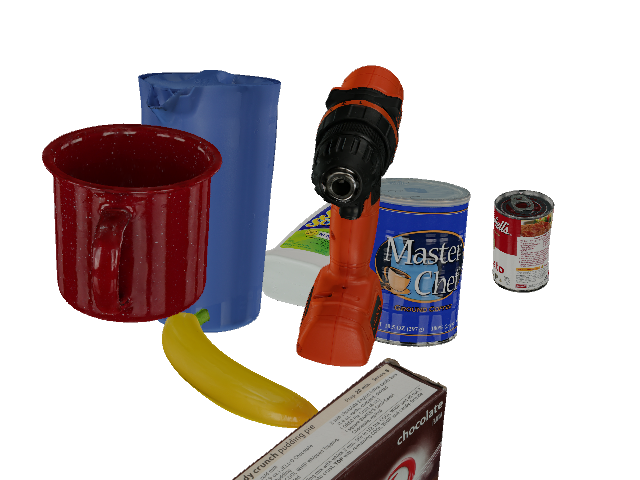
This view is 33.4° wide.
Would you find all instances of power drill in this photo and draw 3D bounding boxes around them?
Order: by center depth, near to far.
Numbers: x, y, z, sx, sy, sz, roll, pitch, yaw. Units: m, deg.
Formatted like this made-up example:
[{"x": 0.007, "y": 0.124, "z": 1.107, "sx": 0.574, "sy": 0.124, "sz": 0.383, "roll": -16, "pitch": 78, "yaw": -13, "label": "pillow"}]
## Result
[{"x": 0.021, "y": -0.011, "z": 0.729, "sx": 0.057, "sy": 0.188, "sz": 0.184, "roll": 10, "pitch": 27, "yaw": 7, "label": "power drill"}]

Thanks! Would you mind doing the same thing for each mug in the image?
[{"x": -0.101, "y": -0.004, "z": 0.565, "sx": 0.093, "sy": 0.081, "sz": 0.117, "roll": 4, "pitch": 26, "yaw": -2, "label": "mug"}]

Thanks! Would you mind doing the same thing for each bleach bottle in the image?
[{"x": 0.022, "y": -0.011, "z": 1.343, "sx": 0.103, "sy": 0.068, "sz": 0.250, "roll": 12, "pitch": 35, "yaw": 22, "label": "bleach bottle"}]

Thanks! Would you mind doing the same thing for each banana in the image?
[{"x": -0.080, "y": 0.100, "z": 0.865, "sx": 0.069, "sy": 0.037, "sz": 0.198, "roll": -16, "pitch": 32, "yaw": -28, "label": "banana"}]

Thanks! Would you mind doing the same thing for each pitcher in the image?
[{"x": -0.102, "y": -0.043, "z": 1.033, "sx": 0.149, "sy": 0.243, "sz": 0.145, "roll": -2, "pitch": 15, "yaw": -16, "label": "pitcher"}]

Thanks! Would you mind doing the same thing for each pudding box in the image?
[{"x": 0.007, "y": 0.117, "z": 0.466, "sx": 0.039, "sy": 0.090, "sz": 0.113, "roll": 26, "pitch": 42, "yaw": 31, "label": "pudding box"}]

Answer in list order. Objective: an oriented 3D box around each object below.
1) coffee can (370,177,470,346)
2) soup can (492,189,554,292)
[{"x": 0.085, "y": 0.018, "z": 1.019, "sx": 0.103, "sy": 0.140, "sz": 0.103, "roll": 3, "pitch": 14, "yaw": -1, "label": "coffee can"}, {"x": 0.236, "y": 0.001, "z": 1.247, "sx": 0.068, "sy": 0.102, "sz": 0.068, "roll": -3, "pitch": 30, "yaw": 1, "label": "soup can"}]
